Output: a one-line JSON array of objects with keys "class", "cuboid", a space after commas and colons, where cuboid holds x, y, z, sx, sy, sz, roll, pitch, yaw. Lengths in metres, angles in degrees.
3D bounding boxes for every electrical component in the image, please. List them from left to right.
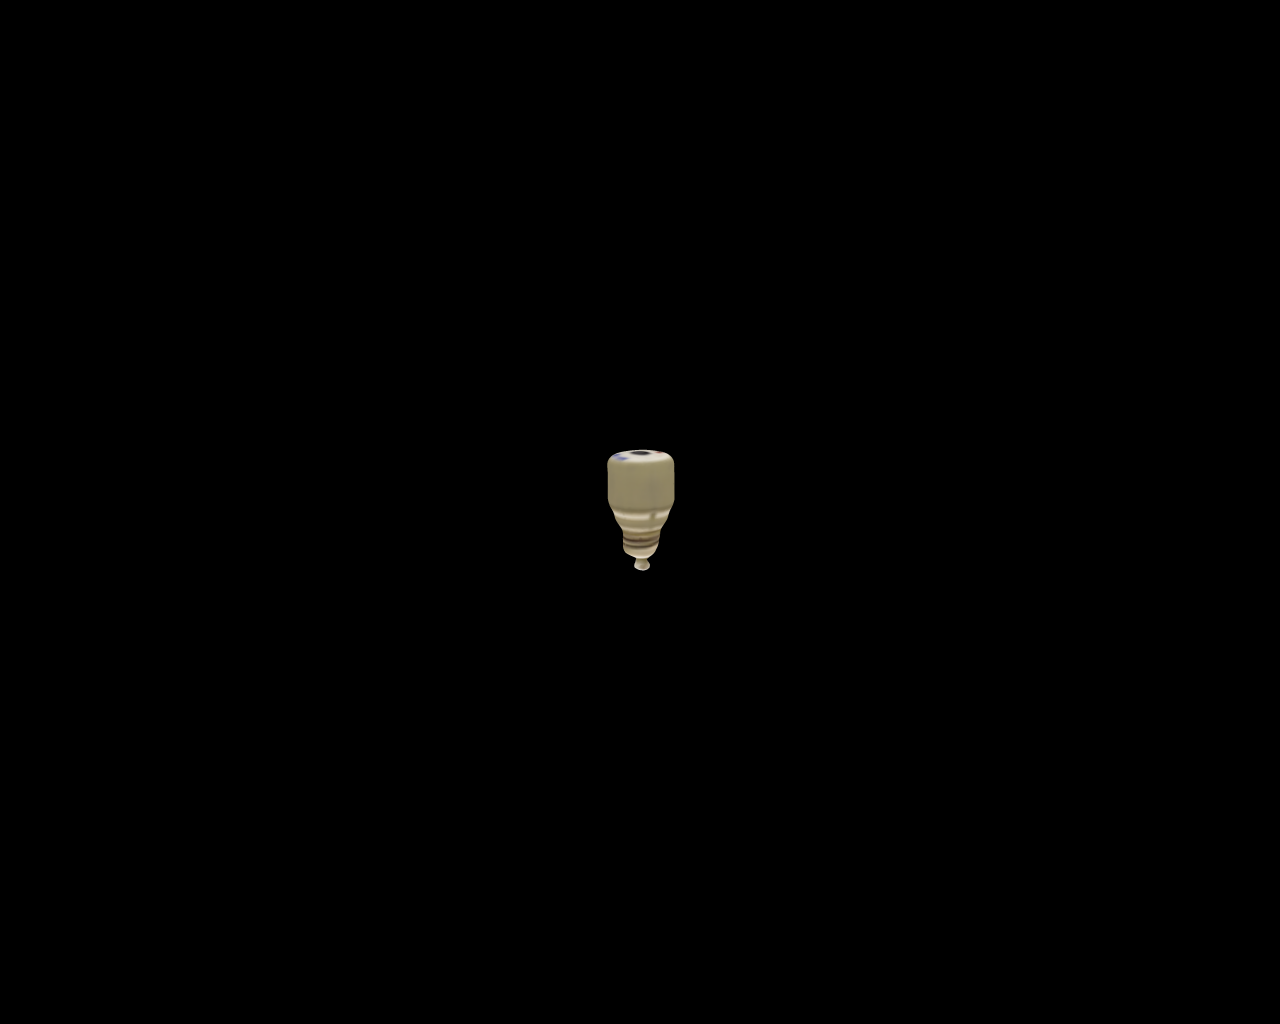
[{"class": "electrical component", "cuboid": [0.001, -0.003, 0.650, 0.040, 0.078, 0.040, 0, 14, 0]}]
